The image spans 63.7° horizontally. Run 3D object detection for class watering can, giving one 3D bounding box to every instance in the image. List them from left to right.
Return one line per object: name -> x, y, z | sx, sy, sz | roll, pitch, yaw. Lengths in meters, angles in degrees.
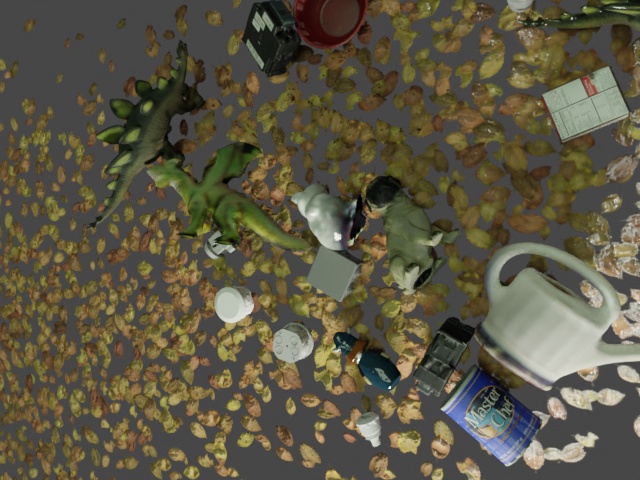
watering can -> 0.412, 0.158, 0.851 | 0.350, 0.104, 0.221 | 39, 109, 17

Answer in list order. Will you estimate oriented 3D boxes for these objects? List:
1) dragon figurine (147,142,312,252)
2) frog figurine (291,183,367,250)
dragon figurine -> -0.194, -0.105, 1.118 | 0.410, 0.121, 0.245 | 6, 77, 14
frog figurine -> 0.003, -0.051, 1.020 | 0.160, 0.136, 0.123 | 16, 83, 23
